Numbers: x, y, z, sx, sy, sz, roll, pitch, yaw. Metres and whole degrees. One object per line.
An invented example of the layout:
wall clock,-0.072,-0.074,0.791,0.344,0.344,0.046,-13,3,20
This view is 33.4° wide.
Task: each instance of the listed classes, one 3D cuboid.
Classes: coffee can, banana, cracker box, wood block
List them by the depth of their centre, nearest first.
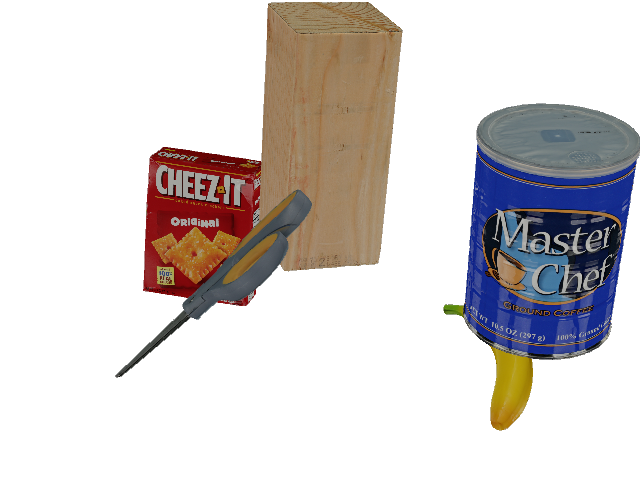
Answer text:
coffee can,0.151,-0.007,0.710,0.103,0.140,0.103,0,29,0
wood block,0.005,-0.088,0.898,0.090,0.206,0.091,-4,28,-16
banana,0.188,0.124,1.125,0.069,0.037,0.198,-24,33,5
cracker box,-0.174,-0.019,1.586,0.164,0.214,0.072,9,20,9

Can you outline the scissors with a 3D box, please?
scissors,-0.078,0.045,0.715,0.016,0.202,0.096,42,13,-13
